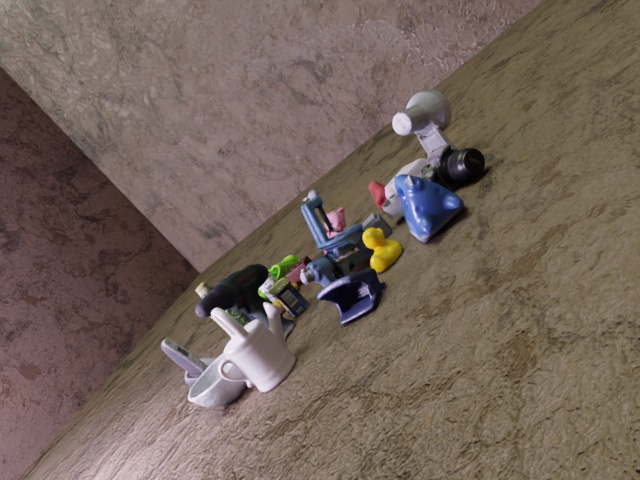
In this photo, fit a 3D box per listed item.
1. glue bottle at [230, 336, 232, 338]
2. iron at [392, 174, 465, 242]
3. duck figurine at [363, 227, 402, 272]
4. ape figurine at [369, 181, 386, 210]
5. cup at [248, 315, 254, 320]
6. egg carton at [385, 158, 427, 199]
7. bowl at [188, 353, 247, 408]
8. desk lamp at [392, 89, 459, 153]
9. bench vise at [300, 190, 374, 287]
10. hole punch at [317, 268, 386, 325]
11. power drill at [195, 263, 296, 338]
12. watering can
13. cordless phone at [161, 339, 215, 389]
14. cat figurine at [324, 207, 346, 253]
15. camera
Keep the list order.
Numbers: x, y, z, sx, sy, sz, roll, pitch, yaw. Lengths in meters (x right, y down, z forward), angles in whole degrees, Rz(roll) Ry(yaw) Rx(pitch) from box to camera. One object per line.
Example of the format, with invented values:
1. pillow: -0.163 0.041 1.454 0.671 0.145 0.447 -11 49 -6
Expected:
1. glue bottle: -0.234 0.214 1.510 0.078 0.173 0.037 -30 16 47
2. iron: 0.207 -0.092 1.246 0.118 0.141 0.258 -42 11 0
3. duck figurine: 0.127 0.014 1.261 0.077 0.086 0.105 -34 13 35
4. ape figurine: 0.177 -0.133 1.653 0.076 0.092 0.078 -27 18 53
5. cup: -0.223 0.211 1.693 0.117 0.095 0.092 -32 15 42
6. egg carton: 0.247 -0.159 1.571 0.150 0.069 0.107 -48 12 -29
7. bowl: -0.209 0.316 1.280 0.167 0.075 0.167 -40 11 10
8. desk lamp: 0.284 -0.267 1.477 0.117 0.213 0.203 -31 15 43
9. bench vise: 0.019 0.001 1.333 0.121 0.220 0.208 -30 16 46
10. hole punch: 0.061 0.099 1.144 0.108 0.091 0.101 -34 13 35
11. power drill: -0.164 0.166 1.357 0.075 0.208 0.230 -33 14 38
12. watering can: -0.144 0.204 1.173 0.100 0.194 0.173 -29 17 49
13. cordless phone: -0.310 0.297 1.415 0.094 0.185 0.147 -42 11 -4
14. cat figurine: 0.036 -0.033 1.688 0.127 0.118 0.067 -37 12 25
15. camera: 0.300 -0.164 1.317 0.143 0.101 0.136 -45 11 -18
